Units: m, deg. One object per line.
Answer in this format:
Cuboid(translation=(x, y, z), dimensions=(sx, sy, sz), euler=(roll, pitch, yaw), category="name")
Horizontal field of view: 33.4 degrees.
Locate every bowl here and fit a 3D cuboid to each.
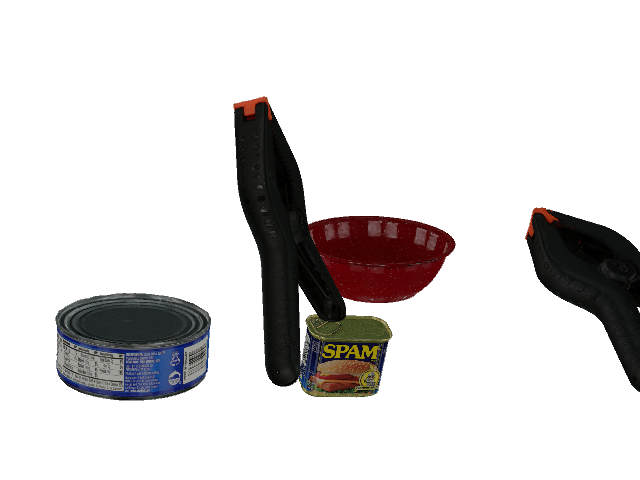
Cuboid(translation=(0.055, 0.023, 1.088), dimensions=(0.162, 0.055, 0.162), euler=(1, 17, -1), category="bowl")

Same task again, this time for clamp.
Cuboid(translation=(0.215, 0.032, 0.735), dimensions=(0.120, 0.039, 0.172), euler=(-7, 43, -30), category="clamp")
Cuboid(translation=(-0.026, -0.006, 0.832), dimensions=(0.036, 0.210, 0.164), euler=(-11, 4, 16), category="clamp")

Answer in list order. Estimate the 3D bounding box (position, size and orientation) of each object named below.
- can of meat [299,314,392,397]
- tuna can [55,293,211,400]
Cuboid(translation=(0.028, 0.140, 1.282), dimensions=(0.102, 0.084, 0.057), euler=(3, 24, -15), category="can of meat")
Cuboid(translation=(-0.105, 0.059, 0.599), dimensions=(0.086, 0.034, 0.086), euler=(4, 15, -1), category="tuna can")
